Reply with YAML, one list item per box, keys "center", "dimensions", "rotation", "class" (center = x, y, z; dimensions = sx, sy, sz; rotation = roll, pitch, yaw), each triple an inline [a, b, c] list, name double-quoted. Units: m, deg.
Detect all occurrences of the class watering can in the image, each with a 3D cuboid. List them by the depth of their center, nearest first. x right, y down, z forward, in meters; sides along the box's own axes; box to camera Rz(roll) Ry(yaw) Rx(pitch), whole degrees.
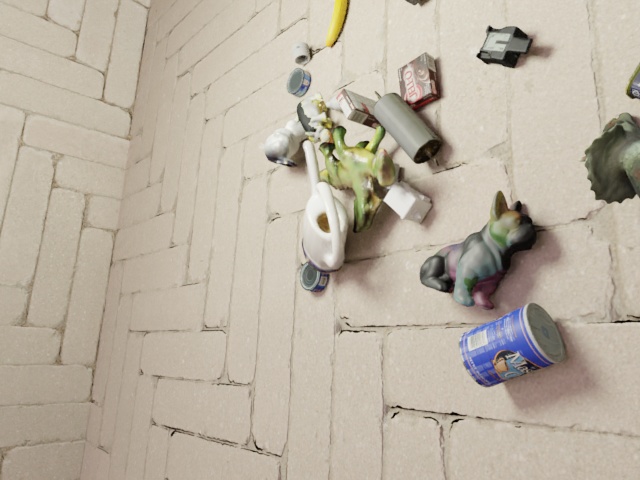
- center: [0.004, -0.065, 1.282]
  dimensions: [0.104, 0.356, 0.219]
  rotation: [-7, -37, -11]
  class: "watering can"

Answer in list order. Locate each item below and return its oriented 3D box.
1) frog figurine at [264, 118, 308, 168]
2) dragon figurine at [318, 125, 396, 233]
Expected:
- center: [-0.096, -0.299, 1.510]
  dimensions: [0.123, 0.159, 0.137]
  rotation: [13, 2, 19]
  class: "frog figurine"
- center: [0.075, -0.133, 1.259]
  dimensions: [0.122, 0.247, 0.404]
  rotation: [3, -21, -21]
  class: "dragon figurine"
